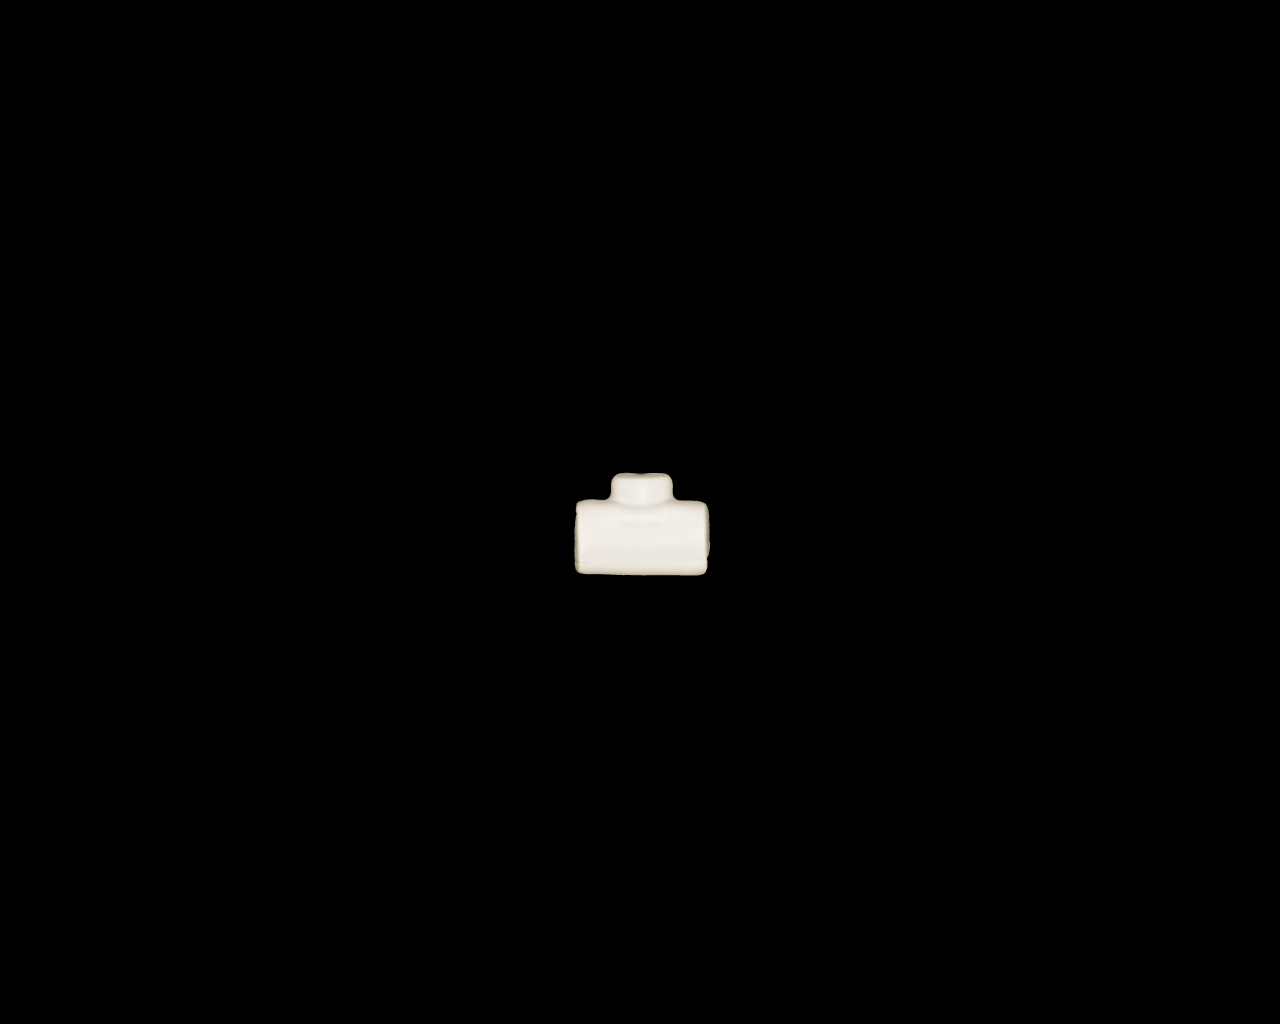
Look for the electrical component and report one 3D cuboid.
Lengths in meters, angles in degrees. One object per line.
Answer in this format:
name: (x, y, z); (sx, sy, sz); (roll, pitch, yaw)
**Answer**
electrical component: (0.001, -0.003, 0.650); (0.077, 0.079, 0.043); (0, 0, 0)
